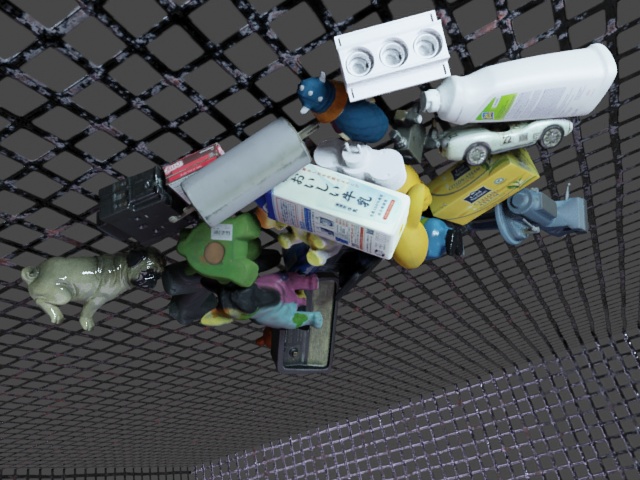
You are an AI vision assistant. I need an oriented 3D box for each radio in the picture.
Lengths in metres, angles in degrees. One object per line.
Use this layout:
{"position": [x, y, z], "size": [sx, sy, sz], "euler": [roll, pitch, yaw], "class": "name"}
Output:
{"position": [-0.036, 0.177, 1.180], "size": [0.131, 0.073, 0.229], "euler": [0, 105, -18], "class": "radio"}

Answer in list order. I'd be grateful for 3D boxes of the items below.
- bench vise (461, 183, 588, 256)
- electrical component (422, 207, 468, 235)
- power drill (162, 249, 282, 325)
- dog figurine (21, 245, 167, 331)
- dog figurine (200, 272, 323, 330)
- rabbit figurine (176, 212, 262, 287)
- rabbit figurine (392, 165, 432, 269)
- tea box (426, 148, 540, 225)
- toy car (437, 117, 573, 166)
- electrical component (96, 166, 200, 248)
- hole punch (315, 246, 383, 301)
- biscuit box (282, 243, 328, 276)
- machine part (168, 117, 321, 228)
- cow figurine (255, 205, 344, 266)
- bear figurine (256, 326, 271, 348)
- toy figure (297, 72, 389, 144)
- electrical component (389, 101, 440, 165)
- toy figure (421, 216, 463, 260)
{"position": [0.382, -0.044, 1.052], "size": [0.241, 0.128, 0.223], "euler": [-9, 173, 43], "class": "bench vise"}
{"position": [0.219, -0.038, 1.032], "size": [0.119, 0.048, 0.075], "euler": [27, 133, -35], "class": "electrical component"}
{"position": [-0.208, 0.091, 1.075], "size": [0.232, 0.086, 0.207], "euler": [-8, 158, -34], "class": "power drill"}
{"position": [-0.387, 0.051, 0.932], "size": [0.190, 0.121, 0.172], "euler": [-36, 151, 11], "class": "dog figurine"}
{"position": [-0.116, 0.113, 0.994], "size": [0.219, 0.108, 0.191], "euler": [3, 169, -22], "class": "dog figurine"}
{"position": [-0.164, 0.023, 0.931], "size": [0.159, 0.121, 0.170], "euler": [-7, 178, 10], "class": "rabbit figurine"}
{"position": [0.139, -0.042, 0.886], "size": [0.122, 0.173, 0.162], "euler": [-10, 156, 2], "class": "rabbit figurine"}
{"position": [0.281, -0.101, 0.947], "size": [0.098, 0.068, 0.169], "euler": [11, 145, -39], "class": "tea box"}
{"position": [0.284, -0.161, 0.827], "size": [0.202, 0.074, 0.056], "euler": [-13, 116, 0], "class": "toy car"}
{"position": [-0.272, -0.044, 0.828], "size": [0.134, 0.058, 0.114], "euler": [-21, 149, 14], "class": "electrical component"}
{"position": [0.060, 0.046, 1.089], "size": [0.116, 0.092, 0.142], "euler": [-30, 161, -41], "class": "hole punch"}
{"position": [-0.002, -0.003, 1.013], "size": [0.063, 0.059, 0.202], "euler": [5, 147, -30], "class": "biscuit box"}
{"position": [-0.101, -0.092, 0.736], "size": [0.243, 0.079, 0.079], "euler": [-35, 151, -4], "class": "machine part"}
{"position": [-0.027, -0.030, 0.896], "size": [0.098, 0.168, 0.068], "euler": [-31, 138, -38], "class": "cow figurine"}
{"position": [-0.086, 0.201, 1.326], "size": [0.120, 0.132, 0.196], "euler": [1, 167, -22], "class": "bear figurine"}
{"position": [0.026, -0.174, 0.715], "size": [0.154, 0.064, 0.058], "euler": [20, 176, -39], "class": "toy figure"}
{"position": [0.141, -0.156, 0.792], "size": [0.045, 0.078, 0.102], "euler": [-1, 155, 32], "class": "electrical component"}
{"position": [0.170, -0.010, 0.985], "size": [0.180, 0.089, 0.082], "euler": [4, 156, 34], "class": "toy figure"}
